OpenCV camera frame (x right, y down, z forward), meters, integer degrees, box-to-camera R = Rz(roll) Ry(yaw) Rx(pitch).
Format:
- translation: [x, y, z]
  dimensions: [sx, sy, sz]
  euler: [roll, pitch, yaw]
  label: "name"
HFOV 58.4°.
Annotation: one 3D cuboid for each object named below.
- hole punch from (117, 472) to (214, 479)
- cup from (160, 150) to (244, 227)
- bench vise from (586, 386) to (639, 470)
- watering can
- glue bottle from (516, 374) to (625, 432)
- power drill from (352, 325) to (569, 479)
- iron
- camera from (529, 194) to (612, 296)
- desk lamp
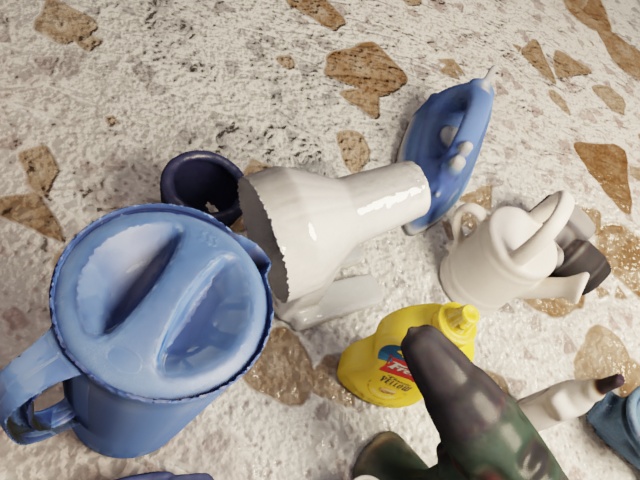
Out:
- translation: [-0.129, 0.233, 0.445]
  dimensions: [0.109, 0.091, 0.101]
  euler: [0, 60, -26]
  label: "hole punch"
- translation: [-0.118, -0.032, 0.617]
  dimensions: [0.118, 0.095, 0.091]
  euler: [10, 56, -20]
  label: "cup"
- translation: [0.446, 0.230, 0.641]
  dimensions: [0.207, 0.219, 0.122]
  euler: [36, 51, -1]
  label: "bench vise"
- translation: [0.245, 0.012, 0.700]
  dimensions: [0.173, 0.194, 0.101]
  euler: [23, 53, -11]
  label: "watering can"
- translation: [0.256, 0.176, 0.614]
  dimensions: [0.078, 0.173, 0.037]
  euler: [-17, 68, -33]
  label: "glue bottle"
- translation: [0.116, 0.198, 0.511]
  dimensions: [0.229, 0.208, 0.076]
  euler: [45, 52, 7]
  label: "power drill"
- translation: [0.187, -0.132, 0.797]
  dimensions: [0.119, 0.141, 0.258]
  euler: [28, 52, -7]
  label: "iron"
- translation: [0.337, 0.015, 0.802]
  dimensions: [0.137, 0.100, 0.143]
  euler: [45, 52, 7]
  label: "camera"
- translation: [0.005, 0.002, 0.579]
  dimensions: [0.204, 0.213, 0.118]
  euler: [-14, 66, -32]
  label: "desk lamp"
